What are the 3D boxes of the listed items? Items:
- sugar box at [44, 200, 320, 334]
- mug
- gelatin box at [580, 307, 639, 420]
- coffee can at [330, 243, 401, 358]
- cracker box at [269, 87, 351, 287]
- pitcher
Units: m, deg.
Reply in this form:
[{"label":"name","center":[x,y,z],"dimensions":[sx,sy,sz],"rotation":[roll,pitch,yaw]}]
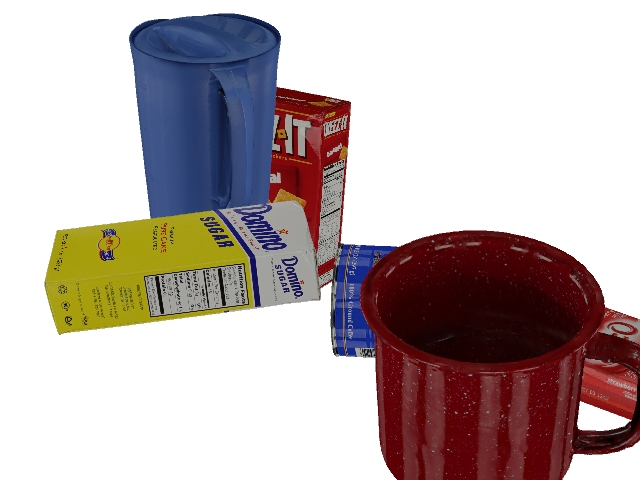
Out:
[{"label":"sugar box","center":[-0.093,0.015,0.729],"dimensions":[0.176,0.048,0.093],"rotation":[-10,25,-4]},{"label":"mug","center":[0.075,0.056,0.427],"dimensions":[0.117,0.081,0.093],"rotation":[7,34,16]},{"label":"gelatin box","center":[0.195,0.078,0.687],"dimensions":[0.073,0.030,0.089],"rotation":[20,28,37]},{"label":"coffee can","center":[0.085,0.056,0.947],"dimensions":[0.140,0.103,0.102],"rotation":[2,0,9]},{"label":"cracker box","center":[-0.058,-0.063,1.218],"dimensions":[0.164,0.214,0.072],"rotation":[15,24,26]},{"label":"pitcher","center":[-0.101,-0.076,0.986],"dimensions":[0.145,0.243,0.149],"rotation":[13,32,18]}]
